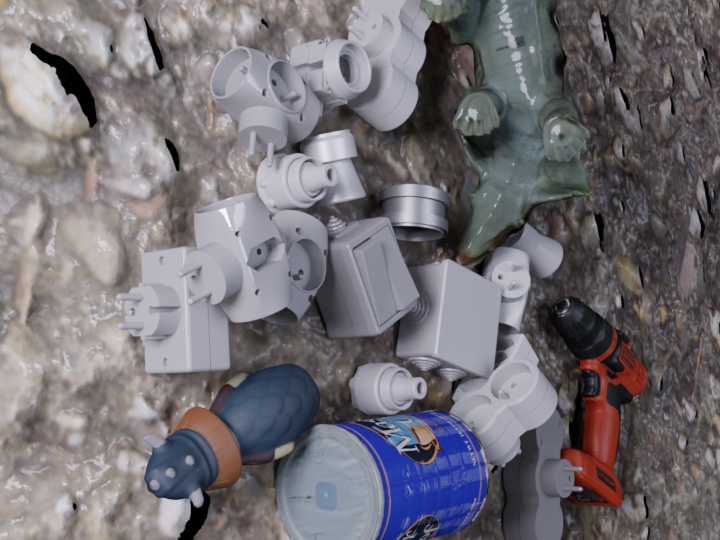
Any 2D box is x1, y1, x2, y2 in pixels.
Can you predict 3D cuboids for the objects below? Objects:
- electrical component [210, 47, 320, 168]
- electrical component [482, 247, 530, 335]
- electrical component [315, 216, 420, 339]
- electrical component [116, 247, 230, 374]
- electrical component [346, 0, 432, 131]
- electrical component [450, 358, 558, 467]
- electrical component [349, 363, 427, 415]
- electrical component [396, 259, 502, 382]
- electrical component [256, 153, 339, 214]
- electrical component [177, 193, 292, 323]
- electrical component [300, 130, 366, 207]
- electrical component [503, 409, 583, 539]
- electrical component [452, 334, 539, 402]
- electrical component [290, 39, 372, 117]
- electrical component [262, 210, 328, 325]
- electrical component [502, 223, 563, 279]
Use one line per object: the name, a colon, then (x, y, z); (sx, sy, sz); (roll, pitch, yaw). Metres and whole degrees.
electrical component: (-0.071, -0.115, 0.806); (0.077, 0.044, 0.079); (29, 54, -44)
electrical component: (0.139, 0.015, 1.021); (0.079, 0.043, 0.077); (106, -4, -70)
electrical component: (0.000, 0.000, 0.866); (0.062, 0.061, 0.096); (-35, 111, -46)
electrical component: (-0.131, 0.028, 0.719); (0.076, 0.047, 0.083); (2, 83, -49)
electrical component: (0.015, -0.195, 0.917); (0.074, 0.052, 0.138); (32, 61, -43)
electrical component: (0.117, 0.147, 0.947); (0.138, 0.052, 0.073); (-40, 123, 1)
electrical component: (0.025, 0.097, 0.882); (0.043, 0.062, 0.043); (9, 78, -49)
electrical component: (0.079, 0.046, 0.962); (0.100, 0.048, 0.099); (25, 66, -45)
electrical component: (-0.045, -0.068, 0.822); (0.048, 0.062, 0.048); (9, 78, -49)
electrical component: (-0.088, -0.002, 0.701); (0.079, 0.043, 0.077); (-31, 109, -47)
electrical component: (-0.022, -0.082, 0.864); (0.045, 0.045, 0.055); (-18, 98, -49)
electrical component: (0.183, 0.201, 1.044); (0.052, 0.074, 0.138); (13, 75, -48)
electrical component: (0.138, 0.116, 1.023); (0.075, 0.047, 0.083); (56, 47, -28)
electrical component: (-0.025, -0.157, 0.862); (0.048, 0.055, 0.066); (21, 69, -46)
electrical component: (-0.066, -0.011, 0.803); (0.079, 0.044, 0.077); (40, 56, -39)
electrical component: (0.169, -0.025, 1.084); (0.065, 0.044, 0.044); (33, 61, -37)
